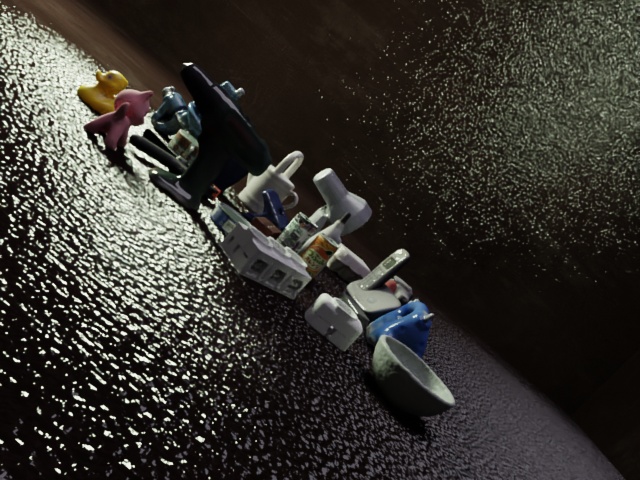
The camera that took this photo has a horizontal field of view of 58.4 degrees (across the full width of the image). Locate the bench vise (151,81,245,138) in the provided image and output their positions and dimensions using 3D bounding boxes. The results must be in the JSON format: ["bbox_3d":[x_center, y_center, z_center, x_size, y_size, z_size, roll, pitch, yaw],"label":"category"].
[{"bbox_3d":[-0.304,-0.328,1.422,0.207,0.219,0.121,41,7,-6],"label":"bench vise"}]

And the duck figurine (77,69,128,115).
[{"bbox_3d":[-0.426,-0.300,1.167,0.105,0.086,0.077,37,9,-32],"label":"duck figurine"}]

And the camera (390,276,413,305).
[{"bbox_3d":[0.202,0.146,1.719,0.137,0.100,0.143,41,8,-4],"label":"camera"}]

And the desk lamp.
[{"bbox_3d":[0.004,-0.071,1.531,0.204,0.213,0.117,38,8,-21],"label":"desk lamp"}]

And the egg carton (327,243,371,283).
[{"bbox_3d":[0.079,0.073,1.635,0.151,0.069,0.107,38,8,-25],"label":"egg carton"}]

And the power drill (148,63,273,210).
[{"bbox_3d":[-0.211,-0.172,1.045,0.230,0.208,0.075,39,8,-19],"label":"power drill"}]

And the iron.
[{"bbox_3d":[0.186,0.185,1.261,0.119,0.141,0.258,41,8,-4],"label":"iron"}]

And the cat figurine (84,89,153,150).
[{"bbox_3d":[-0.349,-0.229,1.029,0.067,0.117,0.127,39,8,-14],"label":"cat figurine"}]

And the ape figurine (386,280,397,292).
[{"bbox_3d":[0.183,0.154,1.612,0.077,0.092,0.076,45,8,25],"label":"ape figurine"}]

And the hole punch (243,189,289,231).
[{"bbox_3d":[-0.110,-0.057,1.348,0.101,0.091,0.109,42,8,7],"label":"hole punch"}]

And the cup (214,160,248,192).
[{"bbox_3d":[-0.233,-0.171,1.364,0.117,0.095,0.092,45,9,28],"label":"cup"}]

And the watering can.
[{"bbox_3d":[-0.120,-0.160,1.489,0.173,0.194,0.101,40,8,-9],"label":"watering can"}]

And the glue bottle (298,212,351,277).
[{"bbox_3d":[0.012,0.005,1.295,0.078,0.173,0.037,35,10,-41],"label":"glue bottle"}]

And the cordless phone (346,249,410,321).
[{"bbox_3d":[0.164,0.109,1.417,0.094,0.185,0.147,36,9,-35],"label":"cordless phone"}]

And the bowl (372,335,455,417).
[{"bbox_3d":[0.146,0.245,0.980,0.167,0.074,0.167,41,8,-6],"label":"bowl"}]
